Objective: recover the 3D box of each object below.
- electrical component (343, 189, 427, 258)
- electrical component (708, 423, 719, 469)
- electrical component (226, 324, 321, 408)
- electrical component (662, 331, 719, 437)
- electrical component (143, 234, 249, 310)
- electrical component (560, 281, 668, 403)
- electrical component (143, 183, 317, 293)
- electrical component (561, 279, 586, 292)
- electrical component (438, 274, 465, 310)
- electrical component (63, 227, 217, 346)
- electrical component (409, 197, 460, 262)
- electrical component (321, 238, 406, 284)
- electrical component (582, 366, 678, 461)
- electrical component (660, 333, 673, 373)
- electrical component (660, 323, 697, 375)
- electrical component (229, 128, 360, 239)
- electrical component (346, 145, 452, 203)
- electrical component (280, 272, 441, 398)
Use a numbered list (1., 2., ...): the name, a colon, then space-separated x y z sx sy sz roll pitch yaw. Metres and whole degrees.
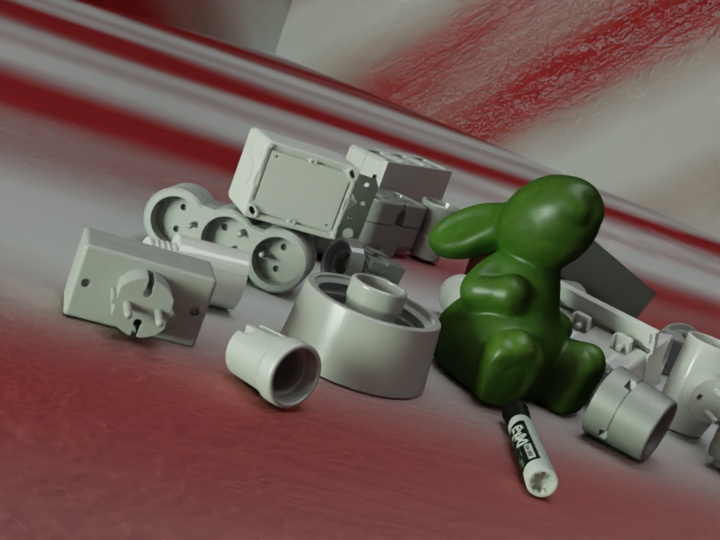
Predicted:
1. electrical component: 0.019 -0.051 1.133 0.054 0.059 0.095 30 16 36
2. electrical component: 0.317 0.131 0.829 0.062 0.061 0.096 28 15 32
3. electrical component: -0.052 0.055 0.636 0.040 0.040 0.046 7 12 -46
4. electrical component: 0.277 0.098 0.867 0.044 0.077 0.079 19 13 -7
5. electrical component: -0.123 -0.002 0.751 0.081 0.043 0.043 14 14 -22
6. electrical component: 0.182 0.062 0.889 0.063 0.078 0.121 -29 42 -34
7. electrical component: -0.101 -0.029 0.878 0.138 0.052 0.073 22 13 3
8. electrical component: 0.191 0.029 1.100 0.081 0.043 0.043 8 17 -42
9. electrical component: 0.093 0.030 0.958 0.040 0.040 0.046 17 18 -12
10. electrical component: -0.133 0.017 0.653 0.083 0.047 0.075 17 14 -19
11. electrical component: 0.079 -0.042 1.173 0.044 0.065 0.044 18 13 -4
12. electrical component: 0.000 0.000 0.929 0.055 0.048 0.066 20 11 -37
13. electrical component: 0.195 0.104 0.774 0.047 0.055 0.055 31 17 28
14. electrical component: 0.264 0.073 1.038 0.065 0.044 0.044 20 12 23
15. electrical component: 0.320 0.081 1.077 0.066 0.048 0.055 21 20 6
16. electrical component: -0.048 -0.068 0.856 0.096 0.061 0.061 15 14 -26
17. electrical component: 0.032 -0.089 1.244 0.062 0.089 0.150 28 15 29
18. electrical component: 0.004 0.037 0.744 0.108 0.060 0.108 19 13 -5
